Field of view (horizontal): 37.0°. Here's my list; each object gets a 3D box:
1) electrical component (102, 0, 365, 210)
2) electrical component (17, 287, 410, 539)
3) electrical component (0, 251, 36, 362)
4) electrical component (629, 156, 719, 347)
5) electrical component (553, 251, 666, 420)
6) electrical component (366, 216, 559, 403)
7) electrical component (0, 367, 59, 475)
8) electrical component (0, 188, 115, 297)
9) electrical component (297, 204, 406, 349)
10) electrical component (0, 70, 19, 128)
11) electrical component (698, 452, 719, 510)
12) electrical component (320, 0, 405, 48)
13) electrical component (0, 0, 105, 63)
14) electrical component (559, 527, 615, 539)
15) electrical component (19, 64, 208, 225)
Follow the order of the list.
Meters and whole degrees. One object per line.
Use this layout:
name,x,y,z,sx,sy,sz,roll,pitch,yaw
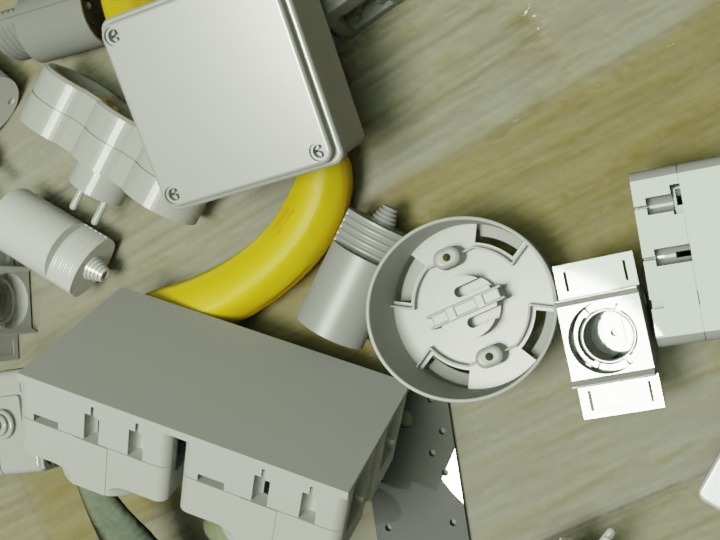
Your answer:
electrical component,-0.067,-0.100,0.581,0.109,0.056,0.108,-14,104,22
electrical component,-0.080,0.085,0.599,0.186,0.105,0.060,17,120,13
electrical component,-0.256,0.022,0.717,0.064,0.042,0.081,-3,89,22
electrical component,0.176,-0.010,0.553,0.056,0.050,0.089,-10,87,20
electrical component,0.132,0.033,0.562,0.042,0.064,0.081,-12,86,21
electrical component,0.060,0.020,0.588,0.099,0.064,0.099,0,90,20
electrical component,-0.203,0.091,0.668,0.061,0.096,0.061,-9,88,23
electrical component,-0.195,-0.015,0.693,0.081,0.043,0.043,29,100,17
electrical component,0.000,0.000,0.621,0.043,0.043,0.081,29,100,18
electrical component,-0.272,-0.073,0.716,0.074,0.052,0.138,41,103,15
electrical component,0.230,0.094,0.535,0.100,0.048,0.099,29,100,18
electrical component,-0.020,-0.187,0.618,0.150,0.062,0.089,-32,80,18
electrical component,-0.202,-0.157,0.694,0.081,0.043,0.043,-10,87,20
electrical component,0.109,0.166,0.561,0.047,0.083,0.075,37,102,16
electrical component,-0.158,-0.065,0.674,0.138,0.052,0.073,33,102,17
